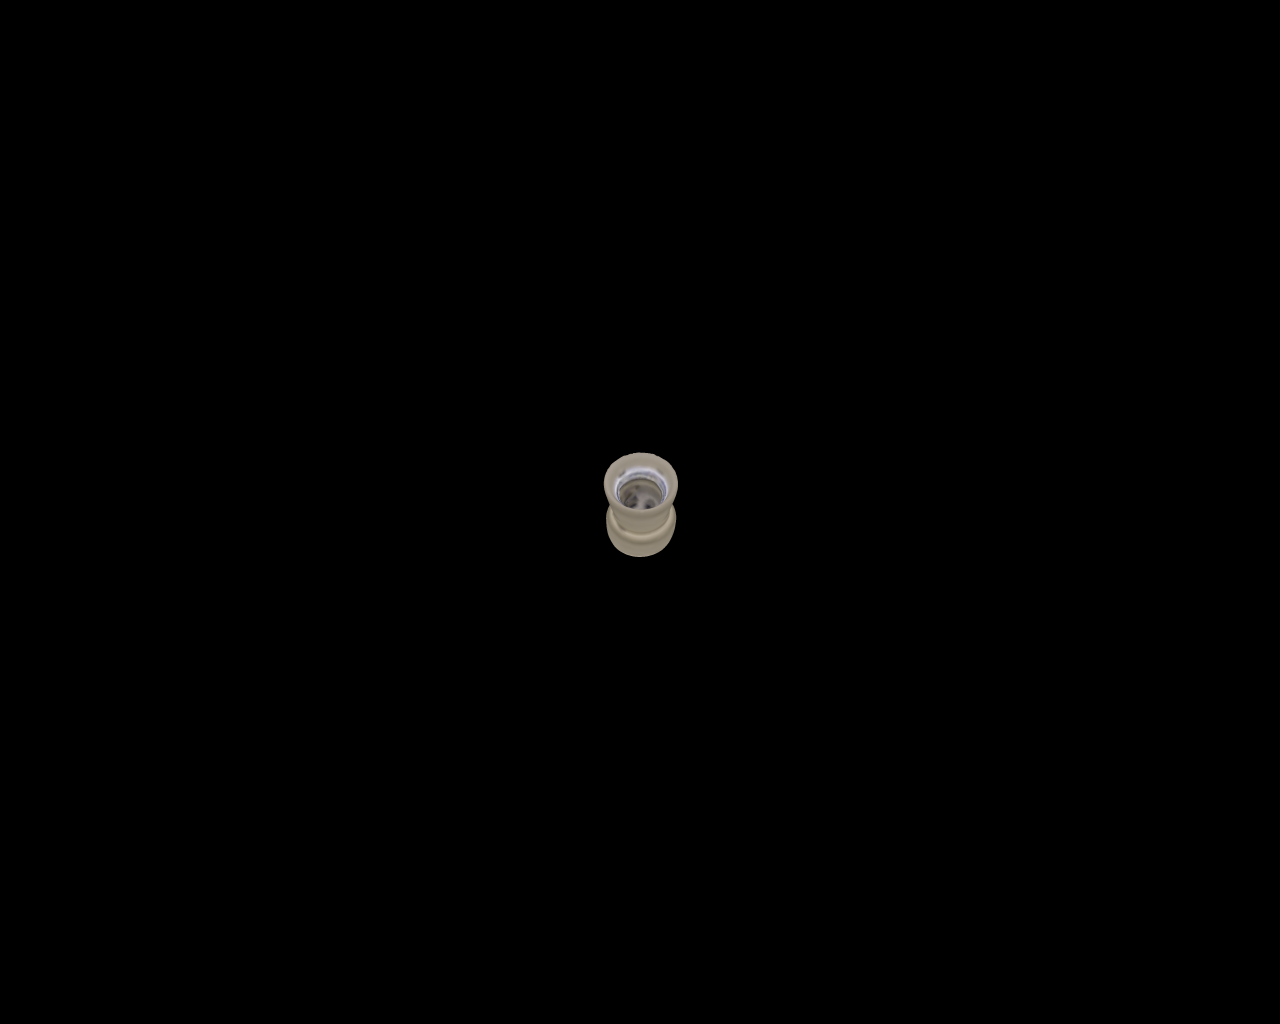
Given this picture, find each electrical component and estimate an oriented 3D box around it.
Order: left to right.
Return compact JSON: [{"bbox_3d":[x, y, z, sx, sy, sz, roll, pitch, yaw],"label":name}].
[{"bbox_3d":[0.001,-0.003,0.650,0.045,0.045,0.055,0,-35,0],"label":"electrical component"}]
